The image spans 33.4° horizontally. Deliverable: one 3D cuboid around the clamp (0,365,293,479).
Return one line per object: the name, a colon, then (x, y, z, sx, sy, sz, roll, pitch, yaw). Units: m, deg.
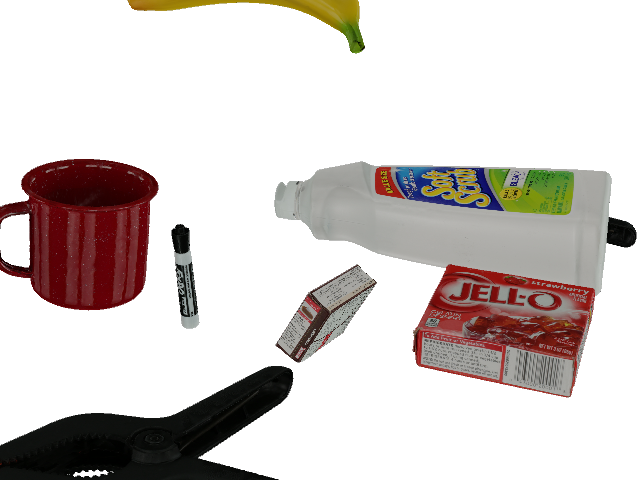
clamp: (-0.088, 0.119, 0.589, 0.209, 0.036, 0.164, -1, 21, -11)

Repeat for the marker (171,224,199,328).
marker: (-0.141, 0.037, 1.110, 0.020, 0.121, 0.020, -2, 31, 1)

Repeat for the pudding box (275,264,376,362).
pudding box: (0.008, 0.085, 1.246, 0.039, 0.090, 0.113, 39, 33, 14)

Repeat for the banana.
banana: (-0.051, -0.193, 0.824, 0.198, 0.069, 0.037, 13, -39, 16)

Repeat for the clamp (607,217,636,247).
clamp: (0.227, -0.024, 1.056, 0.120, 0.039, 0.171, -7, 34, -14)

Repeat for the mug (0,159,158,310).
mug: (-0.173, -0.002, 0.746, 0.117, 0.081, 0.093, -6, 27, -27)

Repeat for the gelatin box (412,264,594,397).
gelatin box: (0.104, 0.048, 0.603, 0.089, 0.030, 0.073, 10, 31, 18)

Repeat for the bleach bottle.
bleach bottle: (0.086, -0.017, 0.802, 0.251, 0.068, 0.102, 5, 33, 16)
